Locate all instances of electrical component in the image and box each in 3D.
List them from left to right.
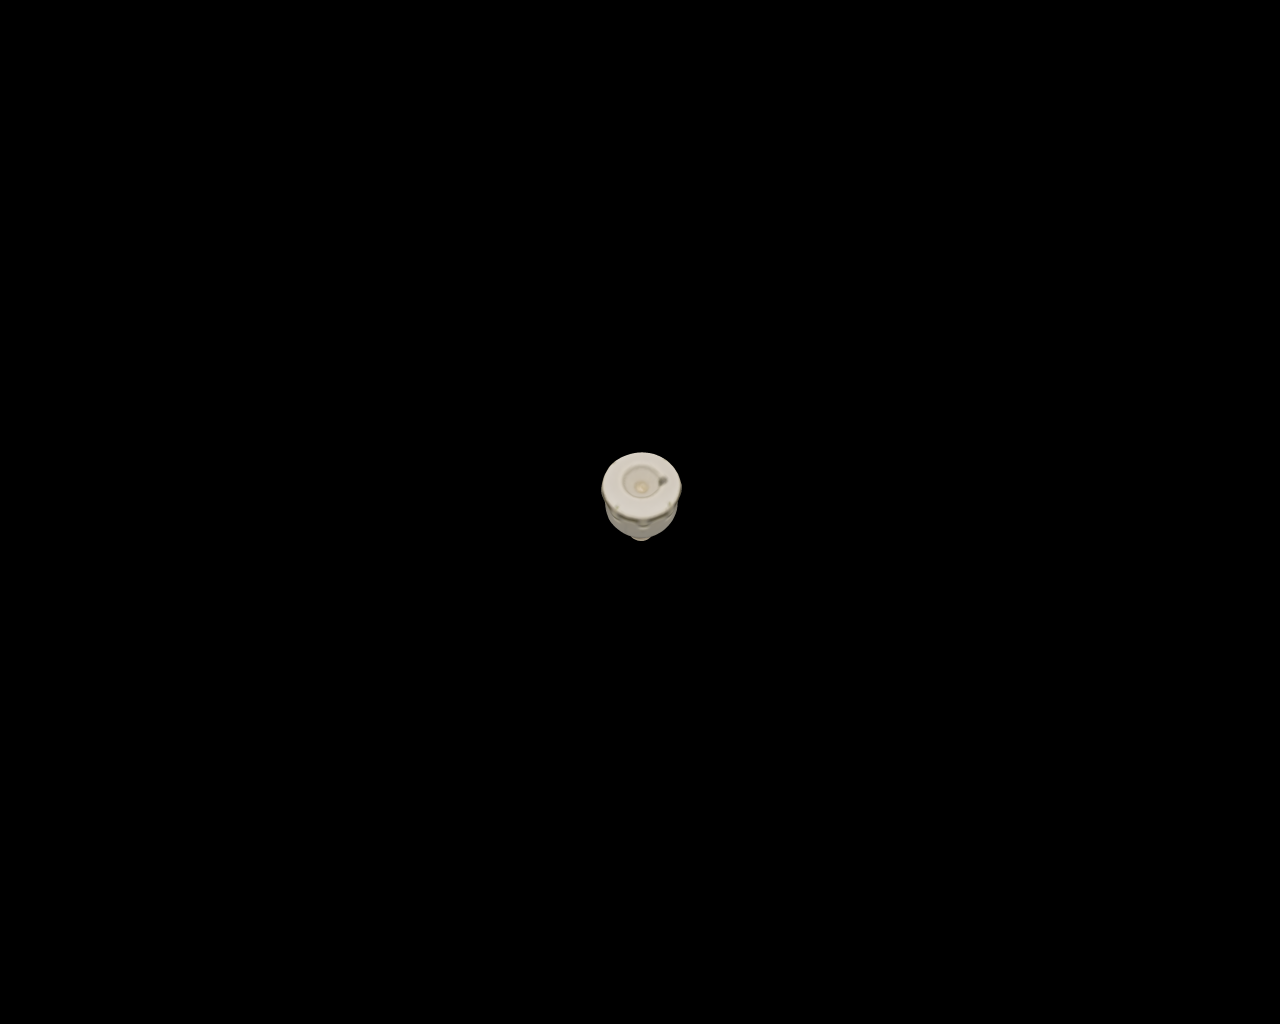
[{"bbox_3d":[0.001,-0.003,0.650,0.048,0.048,0.062,0,-31,0],"label":"electrical component"}]
